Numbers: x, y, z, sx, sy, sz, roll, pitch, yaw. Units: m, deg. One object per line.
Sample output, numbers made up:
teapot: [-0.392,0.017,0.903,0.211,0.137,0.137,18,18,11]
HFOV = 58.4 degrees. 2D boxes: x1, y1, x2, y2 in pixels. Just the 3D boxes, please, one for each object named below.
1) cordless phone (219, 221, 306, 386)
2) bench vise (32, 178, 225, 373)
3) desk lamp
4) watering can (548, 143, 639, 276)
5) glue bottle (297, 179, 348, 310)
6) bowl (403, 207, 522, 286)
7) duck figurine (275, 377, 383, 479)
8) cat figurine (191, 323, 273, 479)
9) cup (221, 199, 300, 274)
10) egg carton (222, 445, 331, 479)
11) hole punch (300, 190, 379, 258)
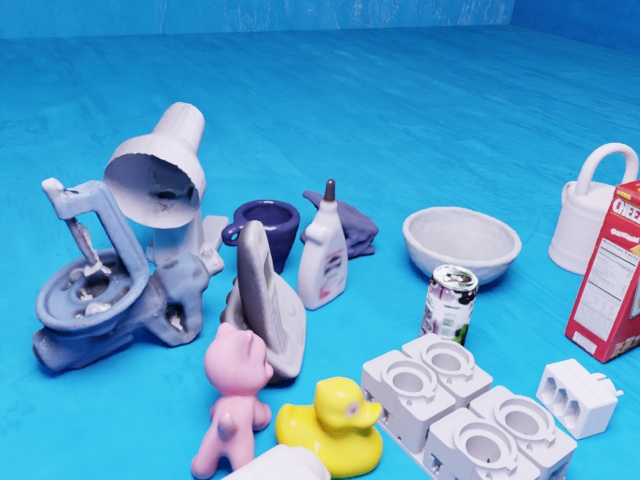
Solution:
cordless phone: [-0.059,0.050,0.627,0.094,0.185,0.147,3,30,-2]
bench vise: [-0.214,0.022,0.620,0.121,0.220,0.208,25,36,32]
desk lamp: [-0.199,-0.067,0.785,0.118,0.214,0.203,5,30,2]
watering can: [0.422,-0.047,0.852,0.101,0.194,0.172,-16,35,-31]
glue bottle: [0.007,0.003,0.731,0.037,0.173,0.078,23,35,30]
bowl: [0.197,0.020,0.825,0.167,0.075,0.167,3,30,-2]
duck figurine: [0.010,0.165,0.534,0.104,0.086,0.077,10,30,10]
cat figurine: [-0.080,0.140,0.535,0.067,0.118,0.127,4,30,0]
cup: [-0.084,0.006,0.791,0.118,0.095,0.091,-22,39,-38]
egg carton: [-0.041,0.226,0.437,0.151,0.069,0.107,-21,38,-37]
hole punch: [0.030,-0.030,0.875,0.101,0.091,0.108,-13,34,-27]
